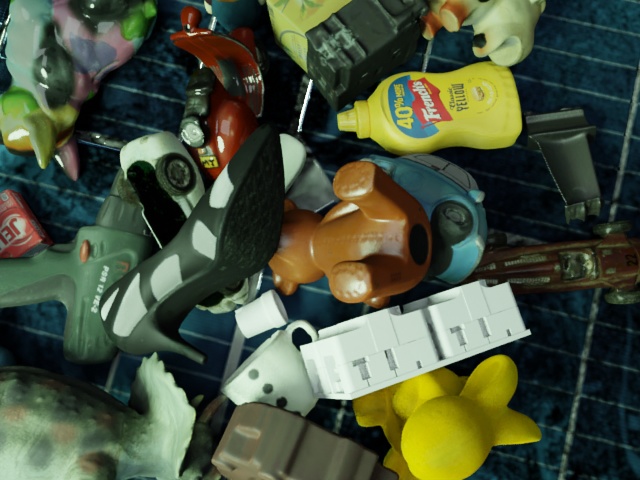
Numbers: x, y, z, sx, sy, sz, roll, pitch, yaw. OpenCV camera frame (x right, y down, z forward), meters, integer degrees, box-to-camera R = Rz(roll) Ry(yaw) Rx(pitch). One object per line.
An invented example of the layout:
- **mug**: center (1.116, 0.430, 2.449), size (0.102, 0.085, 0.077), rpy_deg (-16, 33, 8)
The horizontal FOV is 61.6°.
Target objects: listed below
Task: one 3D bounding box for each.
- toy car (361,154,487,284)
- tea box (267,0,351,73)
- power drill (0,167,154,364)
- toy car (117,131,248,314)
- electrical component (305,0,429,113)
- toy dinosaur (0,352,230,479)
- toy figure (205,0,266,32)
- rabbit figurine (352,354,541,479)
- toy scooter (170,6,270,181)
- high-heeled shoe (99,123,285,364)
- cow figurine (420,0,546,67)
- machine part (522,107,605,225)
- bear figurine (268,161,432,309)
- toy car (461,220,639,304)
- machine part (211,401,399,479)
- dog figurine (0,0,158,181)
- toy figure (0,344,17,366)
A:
- **toy car**: center (0.111, -0.036, 0.568), size (0.162, 0.109, 0.103), rpy_deg (37, 60, 16)
- **tea box**: center (0.026, -0.275, 0.592), size (0.068, 0.098, 0.169), rpy_deg (43, 88, 6)
- **power drill**: center (-0.284, 0.011, 0.561), size (0.207, 0.086, 0.232), rpy_deg (5, 88, -24)
- **toy car**: center (-0.139, -0.012, 0.556), size (0.074, 0.056, 0.201), rpy_deg (-13, 110, 32)
- **electrical component**: center (0.046, -0.198, 0.563), size (0.115, 0.134, 0.058), rpy_deg (-35, 85, -1)
- **toy dinosaur**: center (-0.270, 0.182, 0.489), size (0.405, 0.131, 0.192), rpy_deg (14, 59, -9)
- **toy figure**: center (-0.096, -0.267, 0.565), size (0.064, 0.154, 0.058), rpy_deg (-38, 86, -2)
- **rabbit figurine**: center (0.118, 0.178, 0.499), size (0.162, 0.173, 0.122), rpy_deg (-17, 79, 4)
- **toy scooter**: center (-0.106, -0.156, 0.553), size (0.075, 0.135, 0.184), rpy_deg (0, 74, 21)
- **high-heeled shoe**: center (-0.124, -0.001, 0.498), size (0.145, 0.086, 0.248), rpy_deg (24, 96, 30)
- **cow figurine**: center (0.154, -0.261, 0.538), size (0.127, 0.086, 0.194), rpy_deg (-40, 110, -7)
- **machine part**: center (0.270, -0.086, 0.583), size (0.084, 0.039, 0.139), rpy_deg (-2, 65, -3)
- **bear figurine**: center (0.001, 0.000, 0.515), size (0.196, 0.132, 0.120), rpy_deg (1, 83, 38)
- **toy car**: center (0.252, 0.029, 0.574), size (0.202, 0.053, 0.089), rpy_deg (-4, 87, 0)
- **machine part**: center (-0.016, 0.218, 0.499), size (0.179, 0.179, 0.056), rpy_deg (23, 57, 4)
- **dog figurine**: center (-0.268, -0.179, 0.587), size (0.192, 0.108, 0.219), rpy_deg (-5, 87, -2)
- **toy figure**: center (-0.351, 0.175, 0.558), size (0.089, 0.082, 0.180), rpy_deg (-6, 81, 0)
